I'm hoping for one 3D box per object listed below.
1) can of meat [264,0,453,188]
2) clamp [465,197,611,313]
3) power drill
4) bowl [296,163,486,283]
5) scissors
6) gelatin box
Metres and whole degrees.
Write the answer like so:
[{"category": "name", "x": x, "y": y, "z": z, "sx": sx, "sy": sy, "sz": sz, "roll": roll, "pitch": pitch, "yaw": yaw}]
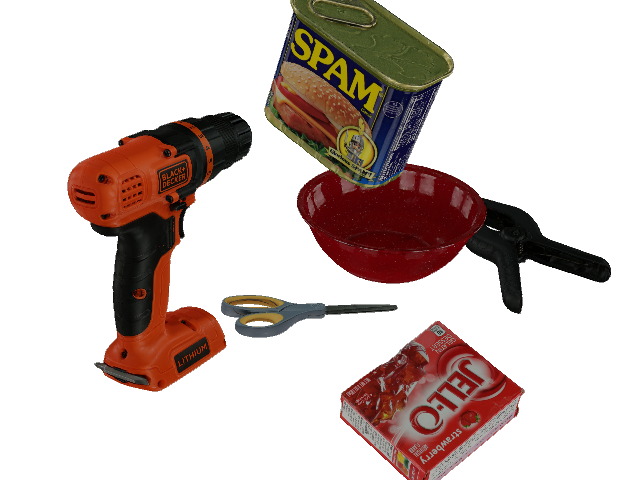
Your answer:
[{"category": "can of meat", "x": 0.019, "y": -0.092, "z": 0.646, "sx": 0.102, "sy": 0.084, "sz": 0.057, "roll": 40, "pitch": 45, "yaw": 20}, {"category": "clamp", "x": 0.209, "y": 0.006, "z": 1.081, "sx": 0.120, "sy": 0.039, "sz": 0.171, "roll": -7, "pitch": 39, "yaw": -19}, {"category": "power drill", "x": -0.111, "y": 0.004, "z": 0.805, "sx": 0.057, "sy": 0.188, "sz": 0.184, "roll": 12, "pitch": 24, "yaw": 31}, {"category": "bowl", "x": 0.059, "y": -0.009, "z": 0.921, "sx": 0.162, "sy": 0.055, "sz": 0.162, "roll": 2, "pitch": 30, "yaw": -1}, {"category": "scissors", "x": -0.012, "y": 0.086, "z": 1.192, "sx": 0.201, "sy": 0.016, "sz": 0.096, "roll": 4, "pitch": 22, "yaw": 0}, {"category": "gelatin box", "x": 0.068, "y": 0.099, "z": 0.652, "sx": 0.089, "sy": 0.030, "sz": 0.073, "roll": -33, "pitch": 56, "yaw": -27}]
